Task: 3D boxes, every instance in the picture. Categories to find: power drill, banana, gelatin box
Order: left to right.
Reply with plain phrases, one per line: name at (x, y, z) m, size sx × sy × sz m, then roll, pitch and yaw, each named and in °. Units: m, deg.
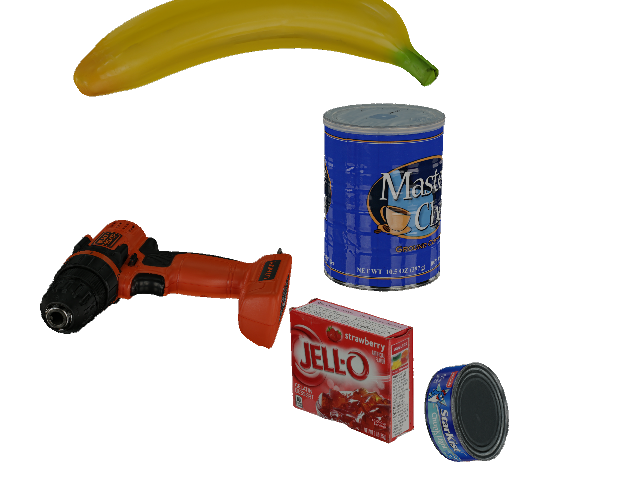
power drill at (-0.124, 0.040, 0.896) m, size 0.187 × 0.057 × 0.184 m, roll 11°, pitch 23°, yaw 4°
banana at (-0.036, -0.113, 0.586) m, size 0.197 × 0.069 × 0.037 m, roll -5°, pitch -44°, yaw -10°
gelatin box at (0.019, 0.084, 0.704) m, size 0.089 × 0.073 × 0.030 m, roll 14°, pitch 23°, yaw 41°

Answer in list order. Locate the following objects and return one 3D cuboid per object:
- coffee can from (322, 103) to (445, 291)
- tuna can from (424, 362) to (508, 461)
coffee can at (0.053, -0.039, 0.916) m, size 0.103 × 0.140 × 0.103 m, roll 0°, pitch 18°, yaw 0°
tuna can at (0.129, 0.152, 0.944) m, size 0.034 × 0.086 × 0.085 m, roll -14°, pitch -9°, yaw 40°
